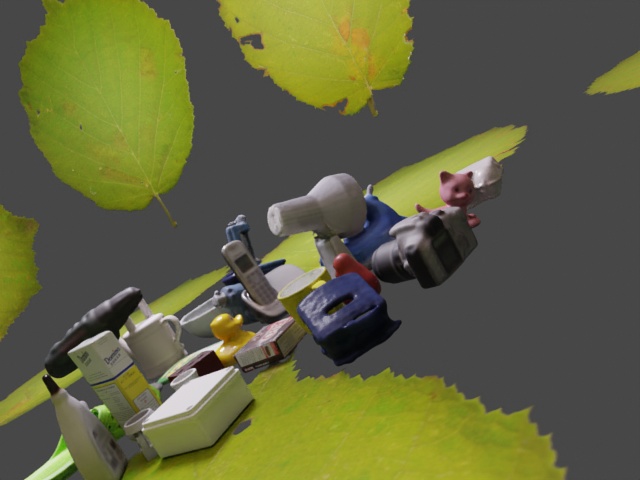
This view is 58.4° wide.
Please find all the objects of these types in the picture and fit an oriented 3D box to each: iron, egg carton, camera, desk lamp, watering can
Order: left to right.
[{"bbox_3d":[-0.391,0.208,1.271,0.173,0.194,0.101,-30,8,-4],"label":"watering can"},{"bbox_3d":[0.010,0.004,1.048,0.204,0.213,0.117,-34,9,-32],"label":"desk lamp"},{"bbox_3d":[0.067,-0.007,1.184,0.259,0.141,0.118,-35,9,-36],"label":"iron"},{"bbox_3d":[0.152,0.010,0.906,0.136,0.101,0.143,-21,11,47],"label":"camera"},{"bbox_3d":[0.338,-0.123,1.220,0.107,0.069,0.150,-26,8,23],"label":"egg carton"}]

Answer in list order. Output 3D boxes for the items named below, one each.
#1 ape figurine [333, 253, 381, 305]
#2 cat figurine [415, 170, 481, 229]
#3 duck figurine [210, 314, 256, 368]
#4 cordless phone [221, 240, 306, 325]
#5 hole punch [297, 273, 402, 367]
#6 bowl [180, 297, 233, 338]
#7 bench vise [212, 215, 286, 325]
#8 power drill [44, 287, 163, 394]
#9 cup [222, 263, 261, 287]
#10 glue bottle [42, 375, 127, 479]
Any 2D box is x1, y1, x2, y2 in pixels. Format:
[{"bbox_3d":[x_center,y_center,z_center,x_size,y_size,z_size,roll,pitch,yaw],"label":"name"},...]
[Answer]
[{"bbox_3d":[0.054,0.063,0.953,0.078,0.092,0.076,-35,10,-38],"label":"ape figurine"},{"bbox_3d":[0.238,-0.071,1.057,0.127,0.118,0.067,-28,8,10],"label":"cat figurine"},{"bbox_3d":[-0.168,0.179,1.040,0.105,0.086,0.077,-35,10,-39],"label":"duck figurine"},{"bbox_3d":[-0.109,0.067,1.182,0.148,0.185,0.094,-35,10,-38],"label":"cordless phone"},{"bbox_3d":[0.036,0.101,0.767,0.109,0.091,0.101,-31,8,-11],"label":"hole punch"},{"bbox_3d":[-0.238,0.180,1.340,0.167,0.075,0.167,-29,7,4],"label":"bowl"},{"bbox_3d":[-0.158,0.062,1.268,0.121,0.220,0.208,-25,9,31],"label":"bench vise"},{"bbox_3d":[-0.398,0.228,1.104,0.229,0.208,0.075,-29,8,1],"label":"power drill"},{"bbox_3d":[-0.185,0.115,1.497,0.117,0.095,0.092,-26,8,24],"label":"cup"},{"bbox_3d":[-0.328,0.256,0.783,0.037,0.173,0.078,-30,8,-3],"label":"glue bottle"}]
